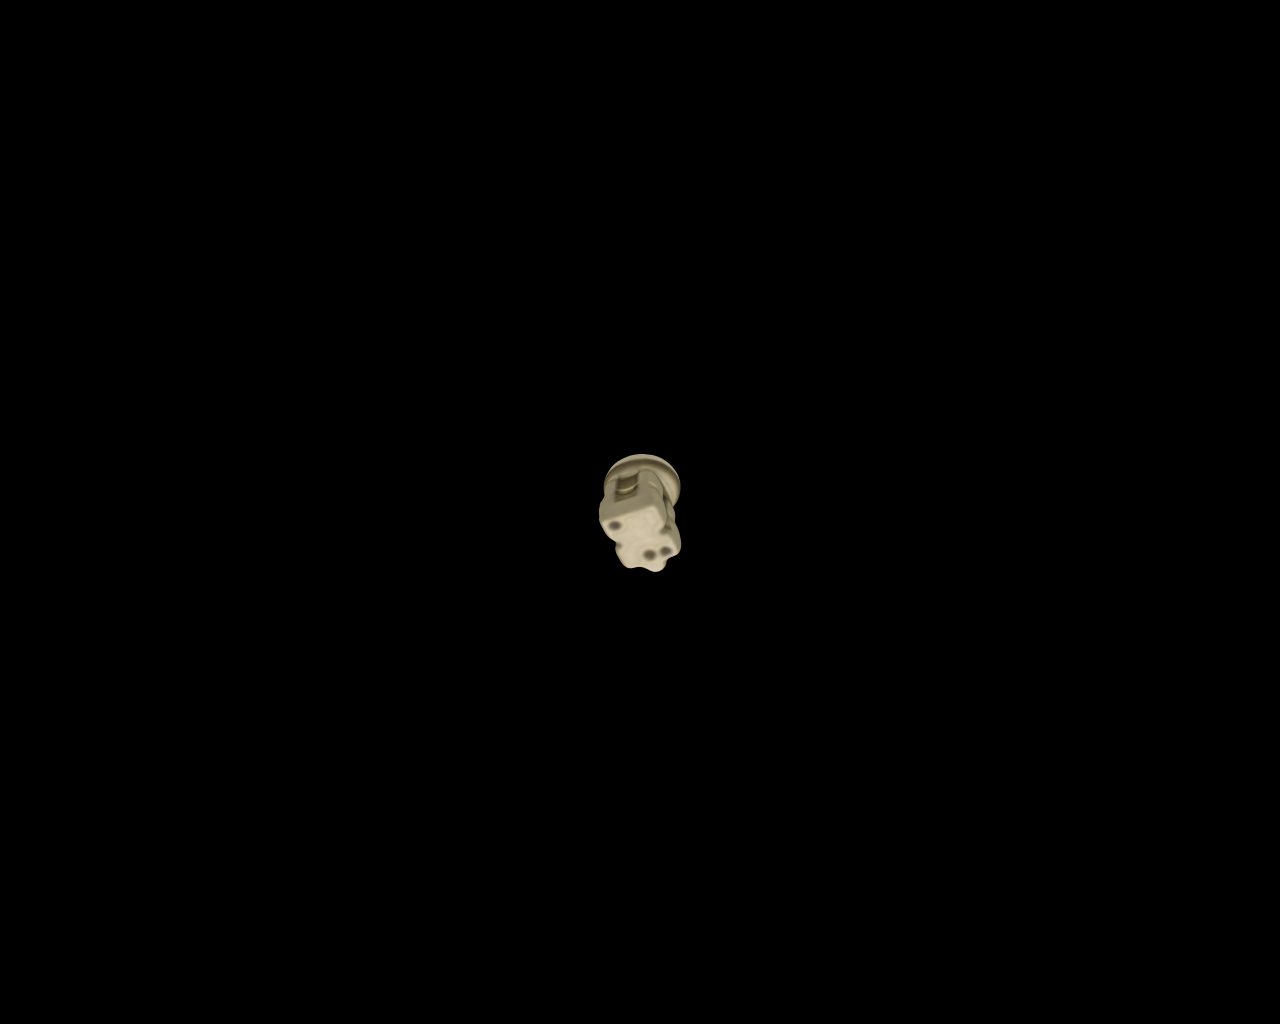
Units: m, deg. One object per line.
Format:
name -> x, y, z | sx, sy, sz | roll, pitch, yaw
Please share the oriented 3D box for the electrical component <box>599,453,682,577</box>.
electrical component -> 0.001, -0.003, 0.650 | 0.048, 0.066, 0.055 | -16, 39, 13
